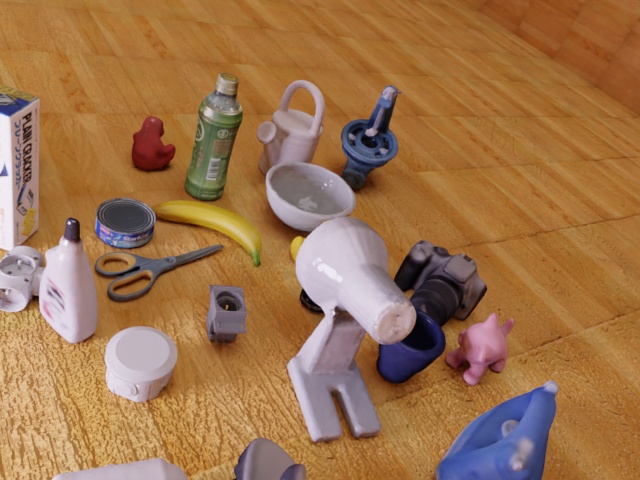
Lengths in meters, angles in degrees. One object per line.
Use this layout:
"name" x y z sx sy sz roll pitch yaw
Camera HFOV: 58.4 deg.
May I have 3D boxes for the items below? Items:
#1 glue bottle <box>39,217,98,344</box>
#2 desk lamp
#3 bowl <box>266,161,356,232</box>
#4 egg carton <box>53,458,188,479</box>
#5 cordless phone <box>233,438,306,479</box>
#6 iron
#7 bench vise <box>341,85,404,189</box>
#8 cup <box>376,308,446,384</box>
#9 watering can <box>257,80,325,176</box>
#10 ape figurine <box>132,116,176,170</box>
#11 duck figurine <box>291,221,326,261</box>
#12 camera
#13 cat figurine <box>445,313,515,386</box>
"glue bottle" -0.293 0.041 0.669 0.078 0.173 0.037 34 38 17
"desk lamp" 0.038 0.106 0.722 0.118 0.213 0.202 1 41 -26
"bowl" -0.024 -0.065 1.024 0.167 0.075 0.167 14 37 -11
"egg carton" -0.190 0.264 0.528 0.151 0.069 0.107 0 42 -27
"cordless phone" -0.036 0.242 0.538 0.094 0.185 0.147 11 38 -15
"iron" 0.250 0.245 0.718 0.118 0.141 0.259 35 38 18
"bench vise" 0.107 -0.238 1.186 0.121 0.220 0.207 14 37 -11
"cup" 0.111 0.146 0.810 0.092 0.095 0.117 -2 43 -29
"watering can" -0.049 -0.206 1.088 0.101 0.194 0.173 24 36 3
"ape figurine" -0.295 -0.176 1.009 0.077 0.092 0.076 32 37 13
"duck figurine" 0.009 0.003 0.945 0.105 0.086 0.077 9 38 -16
"camera" 0.189 0.074 0.936 0.143 0.101 0.137 35 38 17
"cat figurine" 0.248 0.153 0.852 0.128 0.118 0.067 -17 51 -40
